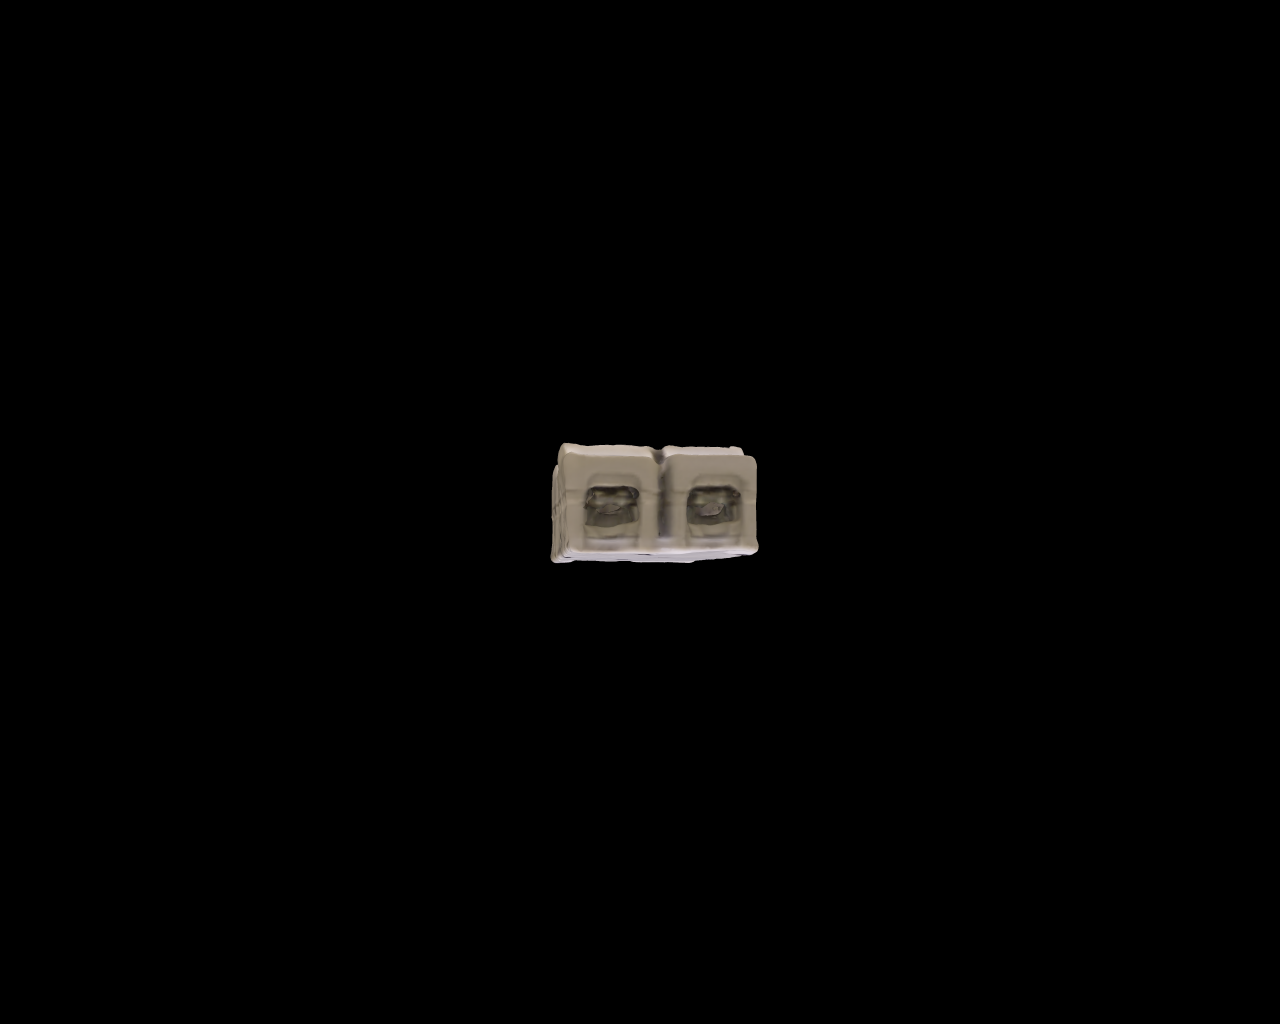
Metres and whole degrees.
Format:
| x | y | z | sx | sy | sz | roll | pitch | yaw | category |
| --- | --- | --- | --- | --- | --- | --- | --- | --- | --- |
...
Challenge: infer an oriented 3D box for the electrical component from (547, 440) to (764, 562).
| x | y | z | sx | sy | sz | roll | pitch | yaw | category |
| --- | --- | --- | --- | --- | --- | --- | --- | --- | --- |
| 0.001 | -0.003 | 0.650 | 0.105 | 0.060 | 0.186 | 1 | -4 | -7 | electrical component |
